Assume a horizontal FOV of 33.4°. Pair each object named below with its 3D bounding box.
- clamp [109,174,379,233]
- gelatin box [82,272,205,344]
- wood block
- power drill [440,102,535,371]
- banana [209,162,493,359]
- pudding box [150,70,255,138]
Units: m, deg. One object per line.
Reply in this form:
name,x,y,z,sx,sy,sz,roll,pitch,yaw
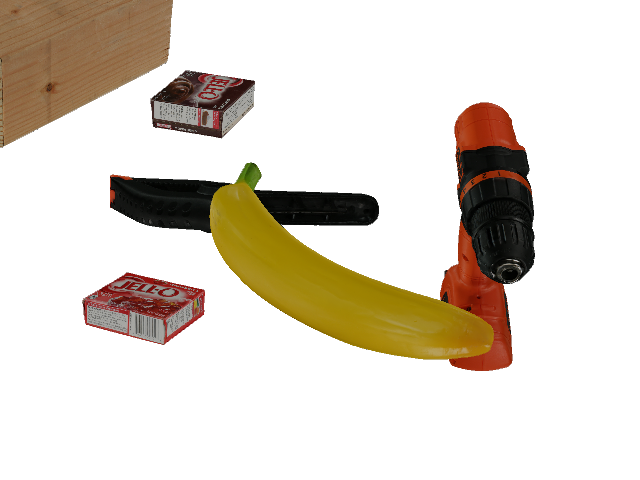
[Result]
clamp,-0.077,-0.022,0.807,0.210,0.036,0.164,8,13,19
gelatin box,-0.163,0.061,0.990,0.089,0.030,0.073,12,23,22
wood block,-0.231,-0.175,0.934,0.090,0.091,0.205,30,42,21
power drill,0.130,0.013,0.830,0.057,0.188,0.184,2,41,2
banana,0.000,0.015,0.577,0.069,0.037,0.198,-38,55,-23
pudding box,-0.136,-0.161,1.248,0.090,0.039,0.113,10,31,13
